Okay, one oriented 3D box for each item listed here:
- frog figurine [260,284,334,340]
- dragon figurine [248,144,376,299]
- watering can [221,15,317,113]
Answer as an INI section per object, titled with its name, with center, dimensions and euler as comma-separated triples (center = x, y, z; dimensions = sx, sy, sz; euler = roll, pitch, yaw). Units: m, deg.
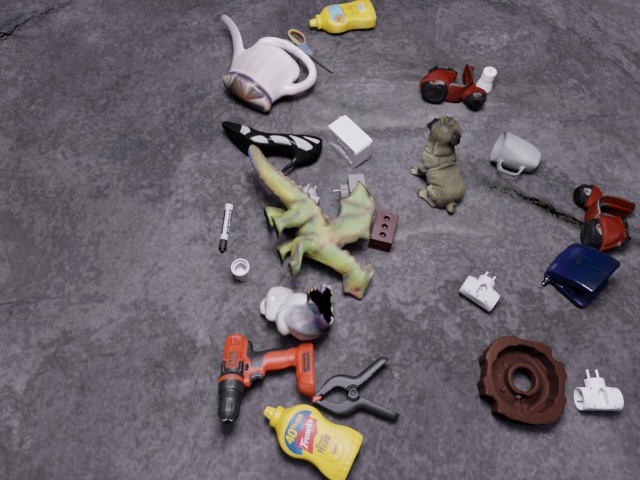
[frog figurine]
center = -0.056, 0.152, 1.068
dimensions = 0.158, 0.122, 0.139
euler = -17, 12, 25
[dragon figurine]
center = 0.004, -0.058, 1.153
dimensions = 0.243, 0.413, 0.121
euler = -16, -10, -9
[watering can]
center = -0.180, -0.477, 1.395
dimensions = 0.349, 0.228, 0.102
euler = 31, -23, 13
